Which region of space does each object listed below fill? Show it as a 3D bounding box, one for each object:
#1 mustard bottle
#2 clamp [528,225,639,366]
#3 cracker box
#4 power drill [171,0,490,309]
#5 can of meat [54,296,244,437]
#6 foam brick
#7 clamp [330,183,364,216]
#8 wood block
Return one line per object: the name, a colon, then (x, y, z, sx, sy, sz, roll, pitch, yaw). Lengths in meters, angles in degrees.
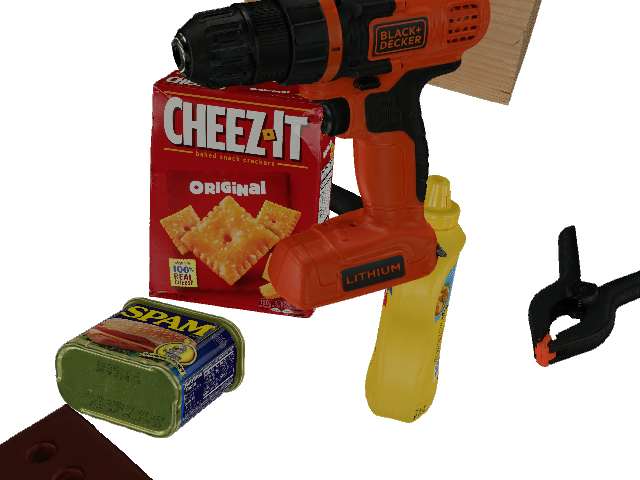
mustard bottle: (0.076, 0.040, 0.835, 0.058, 0.192, 0.096, 13, 26, 10)
clamp: (0.246, 0.050, 1.024, 0.171, 0.039, 0.120, -36, 42, -28)
cracker box: (-0.075, -0.042, 1.009, 0.164, 0.214, 0.072, 8, 22, 10)
power drill: (0.008, -0.055, 0.606, 0.184, 0.188, 0.057, -13, 35, -22)
can of meat: (-0.116, 0.085, 0.723, 0.102, 0.057, 0.083, 12, 22, 23)
foam brick: (-0.110, 0.124, 0.482, 0.052, 0.051, 0.078, -32, 45, -33)
clamp: (0.046, -0.034, 1.170, 0.164, 0.210, 0.036, -11, -37, -21)
wood block: (0.055, -0.184, 0.784, 0.206, 0.090, 0.091, 17, -27, 10)
